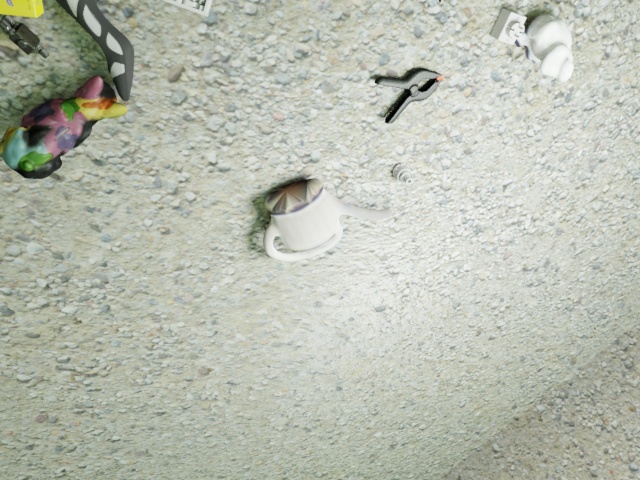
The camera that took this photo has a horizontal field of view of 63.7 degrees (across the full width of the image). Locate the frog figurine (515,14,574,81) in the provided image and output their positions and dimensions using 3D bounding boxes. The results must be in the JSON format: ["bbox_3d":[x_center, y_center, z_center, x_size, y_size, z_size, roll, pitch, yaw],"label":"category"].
[{"bbox_3d":[0.546,-0.449,1.199,0.122,0.163,0.135,-33,129,5],"label":"frog figurine"}]

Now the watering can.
[{"bbox_3d":[0.004,-0.067,1.324,0.348,0.106,0.219,-25,129,-1],"label":"watering can"}]
